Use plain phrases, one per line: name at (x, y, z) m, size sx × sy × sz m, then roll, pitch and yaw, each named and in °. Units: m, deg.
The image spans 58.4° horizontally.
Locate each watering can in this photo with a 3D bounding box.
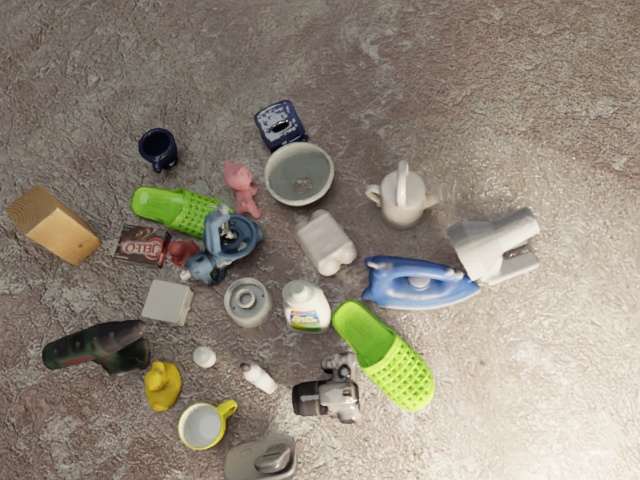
watering can at (0.190, -0.106, 1.260) m, size 0.173 × 0.194 × 0.101 m, roll -14°, pitch 67°, yaw 1°

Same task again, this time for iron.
iron at (0.217, 0.077, 1.213) m, size 0.258 × 0.141 × 0.118 m, roll 2°, pitch 69°, yaw 8°

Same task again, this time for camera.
camera at (0.011, 0.304, 1.170) m, size 0.136 × 0.101 × 0.143 m, roll -6°, pitch 68°, yaw 4°

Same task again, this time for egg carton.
egg carton at (0.012, 0.005, 1.305) m, size 0.107 × 0.069 × 0.150 m, roll -35°, pitch 69°, yaw -7°

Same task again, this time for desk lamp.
desk lamp at (0.360, 0.012, 1.184) m, size 0.203 × 0.214 × 0.118 m, roll -22°, pitch 68°, yaw -2°

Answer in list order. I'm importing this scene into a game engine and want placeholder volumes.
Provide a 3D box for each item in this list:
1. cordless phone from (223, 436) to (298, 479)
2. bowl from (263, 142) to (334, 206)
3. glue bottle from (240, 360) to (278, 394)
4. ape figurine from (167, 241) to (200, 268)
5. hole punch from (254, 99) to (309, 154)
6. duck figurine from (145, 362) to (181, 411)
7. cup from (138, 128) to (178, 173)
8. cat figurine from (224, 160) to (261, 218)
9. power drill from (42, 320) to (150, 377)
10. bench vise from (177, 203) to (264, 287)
cordless phone at (-0.121, 0.426, 1.092) m, size 0.147 × 0.185 × 0.094 m, roll -15°, pitch 67°, yaw 1°
bowl at (-0.047, -0.146, 1.368) m, size 0.167 × 0.075 × 0.167 m, roll -2°, pitch 68°, yaw 6°
glue bottle at (-0.134, 0.270, 1.161) m, size 0.078 × 0.173 × 0.037 m, roll 34°, pitch 76°, yaw 18°
ape figurine at (-0.320, 0.030, 1.321) m, size 0.076 × 0.092 × 0.077 m, roll -21°, pitch 68°, yaw -2°
hole punch at (-0.095, -0.278, 1.417) m, size 0.108 × 0.091 × 0.101 m, roll -27°, pitch 68°, yaw -4°
duck figurine at (-0.344, 0.308, 1.218) m, size 0.077 × 0.086 × 0.104 m, roll -1°, pitch 68°, yaw 7°
cup at (-0.390, -0.205, 1.420) m, size 0.091 × 0.095 × 0.117 m, roll -8°, pitch 68°, yaw 3°
cat figurine at (-0.187, -0.125, 1.353) m, size 0.067 × 0.118 × 0.127 m, roll -14°, pitch 68°, yaw 1°
power drill at (-0.438, 0.226, 1.195) m, size 0.229 × 0.208 × 0.075 m, roll -15°, pitch 67°, yaw 1°
bench vise at (-0.221, 0.014, 1.247) m, size 0.121 × 0.220 × 0.207 m, roll 29°, pitch 75°, yaw 17°
